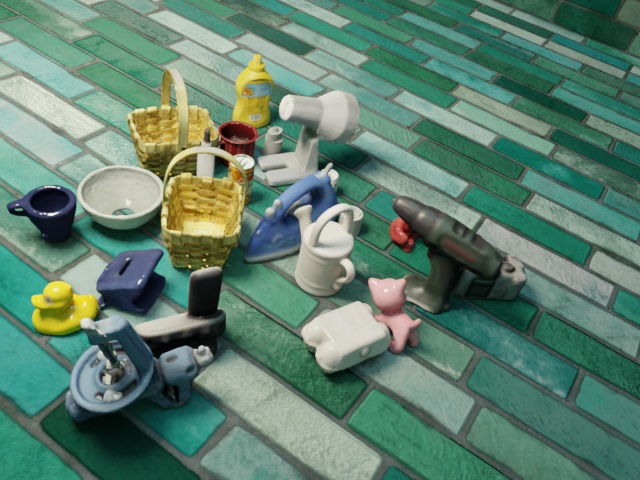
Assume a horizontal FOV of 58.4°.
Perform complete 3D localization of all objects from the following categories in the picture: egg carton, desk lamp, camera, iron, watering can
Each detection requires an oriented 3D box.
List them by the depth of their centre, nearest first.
[{"bbox_3d":[0.048,0.174,1.017,0.151,0.069,0.107,-18,52,-30],"label":"egg carton"},{"bbox_3d":[0.008,0.005,1.092,0.172,0.194,0.101,30,45,17],"label":"watering can"},{"bbox_3d":[-0.057,-0.061,1.183,0.118,0.141,0.259,34,47,21],"label":"iron"},{"bbox_3d":[0.349,0.045,1.208,0.143,0.101,0.136,6,43,-9],"label":"camera"},{"bbox_3d":[-0.026,-0.243,1.330,0.204,0.213,0.117,-12,48,-25],"label":"desk lamp"}]

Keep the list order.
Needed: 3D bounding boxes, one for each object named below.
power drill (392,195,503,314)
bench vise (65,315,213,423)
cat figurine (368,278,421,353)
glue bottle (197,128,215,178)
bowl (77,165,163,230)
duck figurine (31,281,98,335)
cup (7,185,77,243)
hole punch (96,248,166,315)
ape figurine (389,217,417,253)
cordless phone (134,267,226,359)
[{"bbox_3d":[0.222,0.037,1.104,0.229,0.208,0.076,24,44,11],"label":"power drill"},{"bbox_3d":[-0.267,0.166,0.832,0.208,0.220,0.121,-24,54,-33],"label":"bench vise"},{"bbox_3d":[0.139,0.125,1.056,0.067,0.118,0.127,-20,52,-31],"label":"cat figurine"},{"bbox_3d":[-0.243,-0.164,1.220,0.037,0.173,0.078,2,44,-12],"label":"glue bottle"},{"bbox_3d":[-0.398,-0.074,1.157,0.167,0.075,0.167,8,43,-7],"label":"bowl"},{"bbox_3d":[-0.427,0.104,0.954,0.105,0.086,0.077,-10,48,-24],"label":"duck figurine"},{"bbox_3d":[-0.516,-0.041,1.076,0.118,0.095,0.091,-7,46,-21],"label":"cup"},{"bbox_3d":[-0.336,0.065,1.015,0.101,0.091,0.108,15,43,1],"label":"hole punch"},{"bbox_3d":[0.194,-0.032,1.255,0.078,0.092,0.076,-17,51,-29],"label":"ape figurine"},{"bbox_3d":[-0.224,0.111,0.927,0.148,0.185,0.094,-13,49,-26],"label":"cordless phone"}]
